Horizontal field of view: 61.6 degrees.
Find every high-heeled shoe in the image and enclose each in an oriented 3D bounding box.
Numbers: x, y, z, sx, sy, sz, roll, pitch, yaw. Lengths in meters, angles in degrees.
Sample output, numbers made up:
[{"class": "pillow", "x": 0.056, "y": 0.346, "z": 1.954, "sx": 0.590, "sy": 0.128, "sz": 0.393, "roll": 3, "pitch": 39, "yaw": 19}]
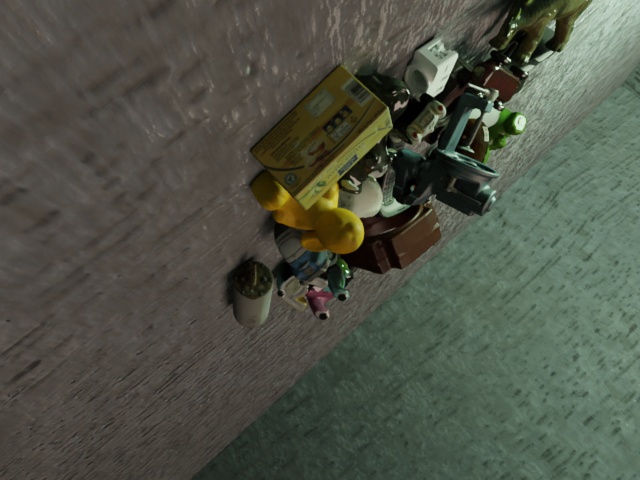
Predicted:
[{"class": "high-heeled shoe", "x": 0.420, "y": -0.376, "z": 1.153, "sx": 0.249, "sy": 0.086, "sz": 0.145, "roll": -24, "pitch": 159, "yaw": -38}]

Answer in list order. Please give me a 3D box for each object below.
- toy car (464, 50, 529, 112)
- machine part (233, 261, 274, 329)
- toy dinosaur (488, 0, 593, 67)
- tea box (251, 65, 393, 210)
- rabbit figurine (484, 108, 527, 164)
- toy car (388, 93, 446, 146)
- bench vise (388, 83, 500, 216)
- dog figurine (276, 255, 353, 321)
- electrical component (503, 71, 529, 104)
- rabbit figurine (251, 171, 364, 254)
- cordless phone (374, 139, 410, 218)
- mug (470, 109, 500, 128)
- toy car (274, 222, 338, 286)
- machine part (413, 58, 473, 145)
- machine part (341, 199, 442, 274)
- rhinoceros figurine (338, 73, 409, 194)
[{"class": "toy car", "x": 0.328, "y": -0.294, "z": 1.000, "sx": 0.202, "sy": 0.053, "sz": 0.089, "roll": -11, "pitch": 136, "yaw": -56}, {"class": "machine part", "x": -0.134, "y": 0.111, "z": 1.059, "sx": 0.079, "sy": 0.079, "sz": 0.243, "roll": -36, "pitch": 163, "yaw": -25}, {"class": "toy dinosaur", "x": 0.453, "y": -0.453, "z": 0.991, "sx": 0.471, "sy": 0.105, "sz": 0.198, "roll": -38, "pitch": 160, "yaw": -35}, {"class": "tea box", "x": 0.004, "y": -0.135, "z": 0.724, "sx": 0.169, "sy": 0.098, "sz": 0.068, "roll": -42, "pitch": 163, "yaw": 2}, {"class": "rabbit figurine", "x": 0.409, "y": -0.257, "z": 1.367, "sx": 0.170, "sy": 0.121, "sz": 0.159, "roll": -55, "pitch": -172, "yaw": -9}, {"class": "toy car", "x": 0.148, "y": -0.194, "z": 0.877, "sx": 0.073, "sy": 0.056, "sz": 0.202, "roll": -47, "pitch": -165, "yaw": 5}, {"class": "bench vise", "x": 0.231, "y": -0.159, "z": 0.952, "sx": 0.129, "sy": 0.224, "sz": 0.240, "roll": -2, "pitch": 121, "yaw": -48}, {"class": "dog figurine", "x": -0.006, "y": 0.075, "z": 1.253, "sx": 0.108, "sy": 0.191, "sz": 0.219, "roll": -55, "pitch": -165, "yaw": 25}, {"class": "electrical component", "x": 0.420, "y": -0.355, "z": 1.243, "sx": 0.115, "sy": 0.058, "sz": 0.134, "roll": -39, "pitch": 163, "yaw": -8}, {"class": "rabbit figurine", "x": -0.006, "y": -0.037, "z": 0.819, "sx": 0.122, "sy": 0.173, "sz": 0.162, "roll": -43, "pitch": 160, "yaw": -17}, {"class": "cordless phone", "x": 0.153, "y": -0.147, "z": 1.117, "sx": 0.146, "sy": 0.089, "sz": 0.184, "roll": -25, "pitch": 137, "yaw": -47}, {"class": "mug", "x": 0.333, "y": -0.283, "z": 1.187, "sx": 0.107, "sy": 0.081, "sz": 0.109, "roll": -30, "pitch": 136, "yaw": -23}, {"class": "toy car", "x": -0.032, "y": -0.005, "z": 0.946, "sx": 0.103, "sy": 0.162, "sz": 0.109, "roll": 30, "pitch": 131, "yaw": -28}, {"class": "machine part", "x": 0.239, "y": -0.265, "z": 1.037, "sx": 0.179, "sy": 0.056, "sz": 0.179, "roll": -39, "pitch": 162, "yaw": -15}, {"class": "machine part", "x": 0.151, "y": -0.020, "z": 1.212, "sx": 0.201, "sy": 0.087, "sz": 0.201, "roll": -34, "pitch": -154, "yaw": -25}, {"class": "rhinoceros figurine", "x": 0.073, "y": -0.158, "z": 0.810, "sx": 0.073, "sy": 0.112, "sz": 0.190, "roll": -26, "pitch": 149, "yaw": -50}]
